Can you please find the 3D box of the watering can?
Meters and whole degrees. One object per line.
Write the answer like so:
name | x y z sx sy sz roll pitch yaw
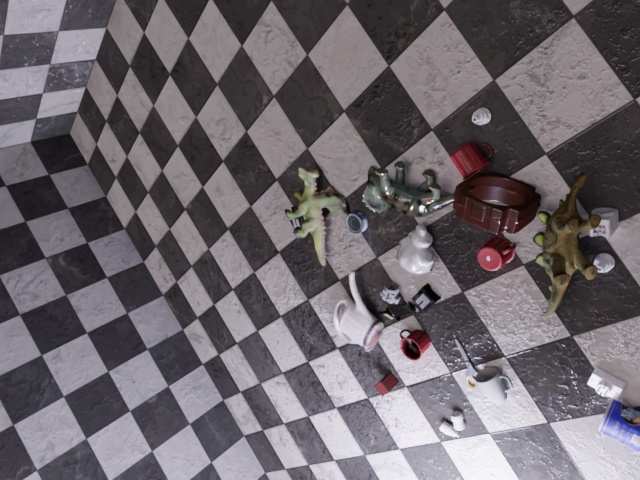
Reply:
watering can | 0.154 0.299 2.044 0.227 0.105 0.340 34 131 27

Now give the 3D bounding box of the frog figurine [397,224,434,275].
frog figurine | 0.329 0.034 1.744 0.140 0.123 0.155 53 152 39

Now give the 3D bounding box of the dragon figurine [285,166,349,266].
dragon figurine | 0.006 -0.101 2.016 0.240 0.124 0.407 -20 104 39
